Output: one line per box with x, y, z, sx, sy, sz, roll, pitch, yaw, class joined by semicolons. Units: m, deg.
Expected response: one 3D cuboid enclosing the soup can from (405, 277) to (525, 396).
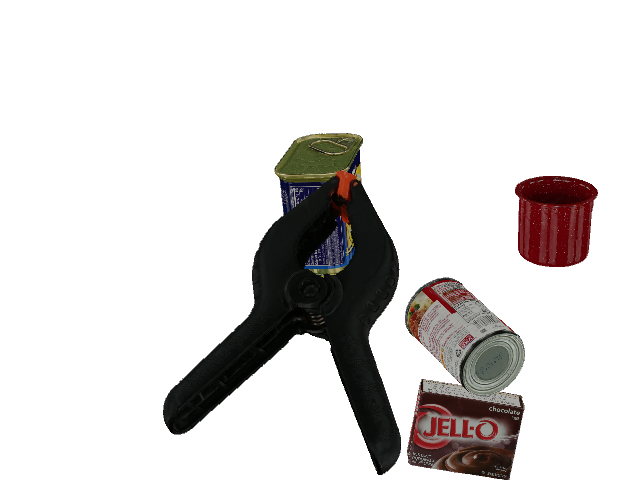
0.131;0.086;0.971;0.068;0.068;0.102;0;26;-27;soup can

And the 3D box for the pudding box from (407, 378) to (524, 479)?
0.156;0.203;1.151;0.113;0.090;0.039;8;21;1;pudding box

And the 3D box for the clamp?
0.005;0.042;0.557;0.120;0.171;0.039;19;-27;13;clamp

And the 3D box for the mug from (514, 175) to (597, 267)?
0.280;-0.025;1.244;0.093;0.081;0.117;20;33;41;mug

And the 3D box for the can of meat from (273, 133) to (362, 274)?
0.003;-0.030;0.845;0.057;0.084;0.102;0;23;12;can of meat

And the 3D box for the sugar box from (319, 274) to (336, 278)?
0.004;0.001;1.246;0.048;0.176;0.093;2;20;9;sugar box
